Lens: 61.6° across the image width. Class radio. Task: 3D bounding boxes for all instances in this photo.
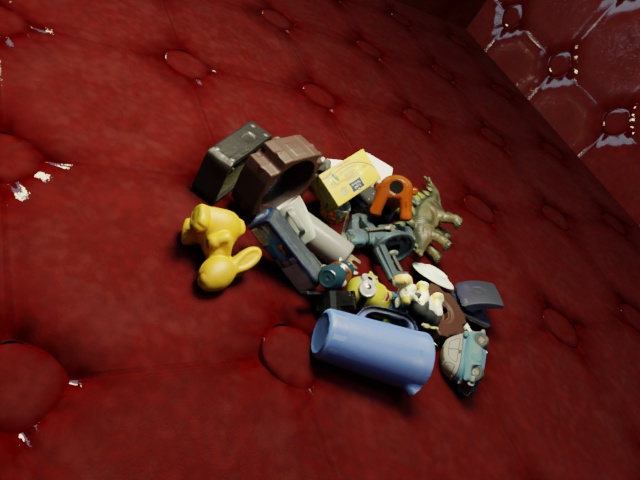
[{"bbox_3d":[-0.212,-0.197,1.326,0.073,0.131,0.230,35,38,0],"label":"radio"}]

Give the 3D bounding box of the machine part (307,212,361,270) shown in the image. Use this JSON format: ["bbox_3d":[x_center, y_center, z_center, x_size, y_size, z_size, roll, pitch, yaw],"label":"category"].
[{"bbox_3d":[-0.003,-0.004,1.330,0.243,0.079,0.079,36,38,-1],"label":"machine part"}]

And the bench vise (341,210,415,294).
[{"bbox_3d":[0.163,0.029,1.392,0.223,0.128,0.241,5,43,-30],"label":"bench vise"}]

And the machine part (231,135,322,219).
[{"bbox_3d":[-0.105,-0.152,1.304,0.087,0.201,0.201,45,39,17],"label":"machine part"}]

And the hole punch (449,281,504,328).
[{"bbox_3d":[0.426,0.163,1.463,0.116,0.092,0.142,22,31,-13],"label":"hole punch"}]

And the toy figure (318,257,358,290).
[{"bbox_3d":[0.039,0.076,1.228,0.064,0.058,0.154,68,19,3],"label":"toy figure"}]

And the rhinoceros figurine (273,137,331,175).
[{"bbox_3d":[-0.063,-0.220,1.469,0.190,0.073,0.112,11,39,4],"label":"rhinoceros figurine"}]

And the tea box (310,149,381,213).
[{"bbox_3d":[0.067,-0.156,1.419,0.169,0.068,0.098,-36,93,-31],"label":"tea box"}]

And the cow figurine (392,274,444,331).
[{"bbox_3d":[0.221,0.146,1.240,0.167,0.068,0.098,34,50,-36],"label":"cow figurine"}]

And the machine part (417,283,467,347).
[{"bbox_3d":[0.293,0.188,1.374,0.179,0.056,0.179,22,40,-20],"label":"machine part"}]

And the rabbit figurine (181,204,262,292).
[{"bbox_3d":[-0.214,0.031,1.129,0.162,0.122,0.173,18,54,-36],"label":"rabbit figurine"}]

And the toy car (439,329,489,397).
[{"bbox_3d":[0.338,0.285,1.284,0.103,0.109,0.162,17,49,11],"label":"toy car"}]

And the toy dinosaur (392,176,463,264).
[{"bbox_3d":[0.326,-0.073,1.635,0.198,0.105,0.471,34,33,2],"label":"toy dinosaur"}]

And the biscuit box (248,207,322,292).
[{"bbox_3d":[-0.073,0.022,1.200,0.202,0.059,0.063,54,34,-21],"label":"biscuit box"}]

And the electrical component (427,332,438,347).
[{"bbox_3d":[0.230,0.252,1.267,0.078,0.045,0.102,42,38,6],"label":"electrical component"}]

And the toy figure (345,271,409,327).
[{"bbox_3d":[0.141,0.152,1.276,0.180,0.089,0.082,35,17,-18],"label":"toy figure"}]

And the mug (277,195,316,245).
[{"bbox_3d":[-0.052,-0.039,1.244,0.081,0.110,0.107,-35,103,-10],"label":"mug"}]

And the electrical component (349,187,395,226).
[{"bbox_3d":[0.150,-0.097,1.560,0.134,0.058,0.115,36,40,1],"label":"electrical component"}]

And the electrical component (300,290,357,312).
[{"bbox_3d":[0.015,0.135,1.191,0.119,0.075,0.047,3,79,-40],"label":"electrical component"}]

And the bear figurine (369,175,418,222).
[{"bbox_3d":[0.204,-0.115,1.493,0.120,0.132,0.196,11,-3,6],"label":"bear figurine"}]
